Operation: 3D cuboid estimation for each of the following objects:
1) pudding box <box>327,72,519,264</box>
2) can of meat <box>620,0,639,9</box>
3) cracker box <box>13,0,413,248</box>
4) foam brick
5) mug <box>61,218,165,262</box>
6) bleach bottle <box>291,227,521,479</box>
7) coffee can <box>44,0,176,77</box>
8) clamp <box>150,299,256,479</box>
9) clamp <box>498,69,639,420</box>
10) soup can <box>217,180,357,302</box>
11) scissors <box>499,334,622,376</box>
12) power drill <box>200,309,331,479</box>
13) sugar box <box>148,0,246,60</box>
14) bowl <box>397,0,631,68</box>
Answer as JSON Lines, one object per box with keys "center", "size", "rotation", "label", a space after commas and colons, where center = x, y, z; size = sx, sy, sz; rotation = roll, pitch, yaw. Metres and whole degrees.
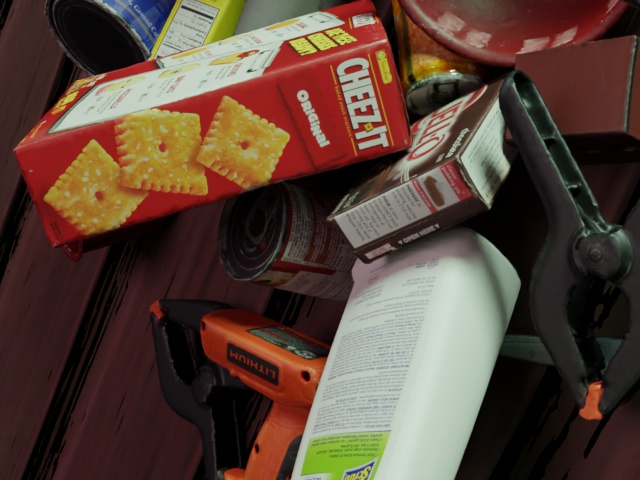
{"center": [0.065, -0.042, 0.601], "size": [0.090, 0.039, 0.113], "rotation": [-27, 19, 36], "label": "pudding box"}
{"center": [0.202, -0.136, 0.502], "size": [0.102, 0.057, 0.084], "rotation": [-58, 45, 23], "label": "can of meat"}
{"center": [-0.059, -0.076, 0.654], "size": [0.164, 0.214, 0.072], "rotation": [-92, -14, -69], "label": "cracker box"}
{"center": [0.144, -0.070, 0.557], "size": [0.078, 0.052, 0.051], "rotation": [1, 80, 52], "label": "foam brick"}
{"center": [-0.185, -0.048, 0.904], "size": [0.093, 0.081, 0.117], "rotation": [17, 122, 59], "label": "mug"}
{"center": [0.026, 0.109, 0.549], "size": [0.103, 0.068, 0.250], "rotation": [-20, 35, 46], "label": "bleach bottle"}
{"center": [-0.133, -0.198, 0.843], "size": [0.103, 0.102, 0.140], "rotation": [-4, 43, 50], "label": "coffee can"}
{"center": [-0.064, 0.102, 0.776], "size": [0.165, 0.036, 0.210], "rotation": [-55, 47, 23], "label": "clamp"}
{"center": [0.145, -0.001, 0.497], "size": [0.120, 0.039, 0.171], "rotation": [-2, 98, 45], "label": "clamp"}
{"center": [-0.004, 0.001, 0.679], "size": [0.069, 0.102, 0.068], "rotation": [-19, 66, 47], "label": "soup can"}
{"center": [0.155, 0.043, 0.537], "size": [0.202, 0.016, 0.096], "rotation": [25, 102, 51], "label": "scissors"}
{"center": [-0.057, 0.144, 0.693], "size": [0.185, 0.057, 0.188], "rotation": [20, 104, 29], "label": "power drill"}
{"center": [-0.085, -0.138, 0.799], "size": [0.048, 0.093, 0.176], "rotation": [21, 85, 16], "label": "sugar box"}
{"center": [0.112, -0.180, 0.591], "size": [0.162, 0.055, 0.162], "rotation": [13, 119, 25], "label": "bowl"}
